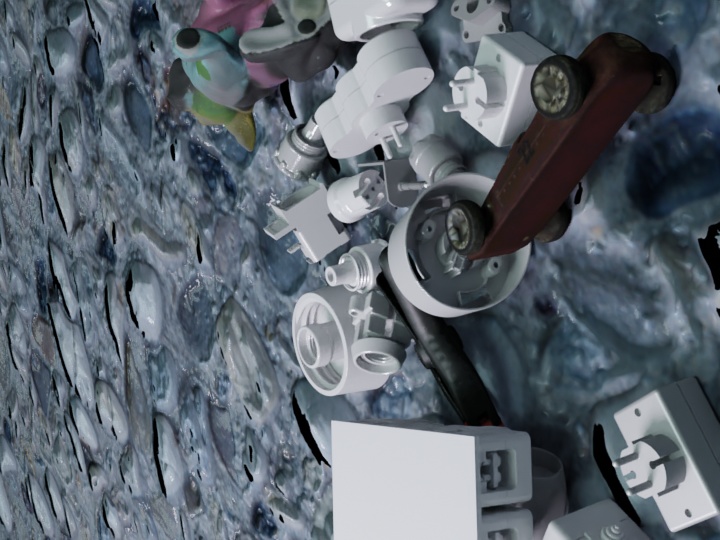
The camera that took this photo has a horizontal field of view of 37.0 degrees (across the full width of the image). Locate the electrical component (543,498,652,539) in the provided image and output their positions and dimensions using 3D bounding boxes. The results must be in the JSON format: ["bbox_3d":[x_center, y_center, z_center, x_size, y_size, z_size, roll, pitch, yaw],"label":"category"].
[{"bbox_3d":[0.162,0.207,0.762,0.061,0.062,0.096,47,137,40],"label":"electrical component"}]

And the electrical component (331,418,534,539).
[{"bbox_3d":[0.053,0.172,0.826,0.186,0.060,0.105,-6,85,57],"label":"electrical component"}]

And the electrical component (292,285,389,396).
[{"bbox_3d":[-0.024,0.066,1.009,0.108,0.060,0.108,26,121,52],"label":"electrical component"}]

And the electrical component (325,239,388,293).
[{"bbox_3d":[0.000,0.000,0.947,0.048,0.062,0.048,26,122,52],"label":"electrical component"}]

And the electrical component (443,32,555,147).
[{"bbox_3d":[0.091,-0.124,0.748,0.047,0.077,0.065,47,137,39],"label":"electrical component"}]

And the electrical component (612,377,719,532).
[{"bbox_3d":[0.190,0.120,0.675,0.047,0.076,0.083,-48,60,53],"label":"electrical component"}]

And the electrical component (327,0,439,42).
[{"bbox_3d":[0.017,-0.218,0.855,0.095,0.054,0.059,-14,88,58],"label":"electrical component"}]

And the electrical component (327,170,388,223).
[{"bbox_3d":[-0.001,-0.066,0.949,0.046,0.040,0.040,-19,84,53],"label":"electrical component"}]

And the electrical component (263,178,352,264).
[{"bbox_3d":[-0.043,-0.045,0.992,0.063,0.081,0.042,59,171,-20],"label":"electrical component"}]

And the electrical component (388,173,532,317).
[{"bbox_3d":[0.072,-0.015,0.799,0.064,0.099,0.099,-37,69,62],"label":"electrical component"}]

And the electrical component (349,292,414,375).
[{"bbox_3d":[0.019,0.057,0.932,0.048,0.066,0.055,132,153,-53],"label":"electrical component"}]

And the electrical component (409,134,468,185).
[{"bbox_3d":[0.067,-0.077,0.842,0.061,0.035,0.035,50,139,33],"label":"electrical component"}]

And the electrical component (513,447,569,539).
[{"bbox_3d":[0.119,0.173,0.835,0.079,0.044,0.077,32,126,49],"label":"electrical component"}]

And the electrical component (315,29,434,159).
[{"bbox_3d":[0.016,-0.128,0.887,0.138,0.052,0.073,-45,63,53],"label":"electrical component"}]

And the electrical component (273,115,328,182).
[{"bbox_3d":[-0.050,-0.117,1.005,0.048,0.048,0.062,59,136,28],"label":"electrical component"}]
